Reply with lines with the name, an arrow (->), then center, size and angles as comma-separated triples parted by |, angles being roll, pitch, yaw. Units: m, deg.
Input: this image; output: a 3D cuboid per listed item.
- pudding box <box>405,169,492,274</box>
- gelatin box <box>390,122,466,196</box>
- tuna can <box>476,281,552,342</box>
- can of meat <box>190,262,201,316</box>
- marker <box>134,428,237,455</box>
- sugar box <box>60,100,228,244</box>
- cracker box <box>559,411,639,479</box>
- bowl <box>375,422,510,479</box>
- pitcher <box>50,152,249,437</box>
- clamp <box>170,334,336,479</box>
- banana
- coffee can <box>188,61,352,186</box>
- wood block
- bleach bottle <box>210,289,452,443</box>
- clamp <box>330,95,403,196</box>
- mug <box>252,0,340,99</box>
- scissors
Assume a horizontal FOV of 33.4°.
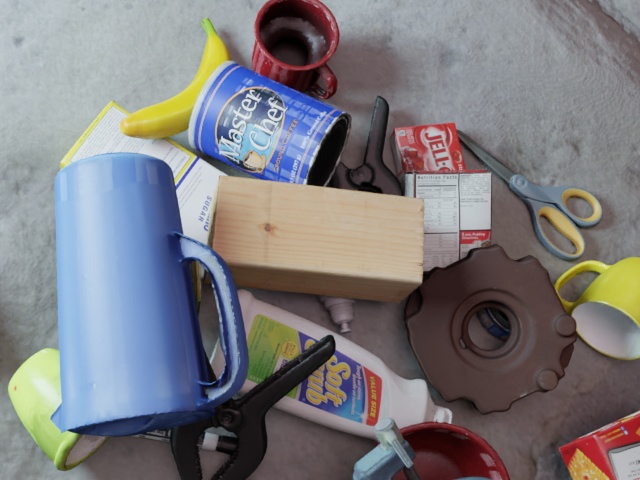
pudding box -> 0.139, -0.020, 1.155 | 0.090, 0.039, 0.113 | -1, 93, -10
gelatin box -> 0.123, -0.085, 1.195 | 0.073, 0.030, 0.089 | -6, 74, -12
tuna can -> 0.214, 0.067, 1.162 | 0.086, 0.034, 0.086 | 3, 73, -9
can of meat -> -0.163, 0.044, 1.066 | 0.084, 0.102, 0.057 | -2, 74, -9
marker -> -0.135, 0.197, 1.066 | 0.121, 0.020, 0.020 | 12, 71, -6
sugar box -> -0.174, -0.061, 1.126 | 0.176, 0.048, 0.093 | 35, 69, -2
cracker box -> 0.362, 0.279, 1.089 | 0.163, 0.072, 0.214 | -16, 76, -30
bowl -> 0.107, 0.257, 1.059 | 0.162, 0.055, 0.162 | 0, 89, -6
pitcher -> -0.162, 0.048, 0.947 | 0.149, 0.145, 0.243 | -1, 75, -26
clamp -> -0.079, 0.164, 1.031 | 0.164, 0.036, 0.210 | 10, 99, -4
banana -> -0.143, -0.159, 1.147 | 0.069, 0.037, 0.197 | 33, 50, -6
coffee can -> -0.052, -0.114, 1.118 | 0.140, 0.103, 0.102 | 26, 69, 13
wood block -> -0.007, 0.001, 1.068 | 0.206, 0.090, 0.091 | 7, 72, -9
bleach bottle -> 0.017, 0.139, 1.087 | 0.250, 0.068, 0.102 | 20, 82, -5
clamp -> 0.050, -0.076, 1.172 | 0.120, 0.039, 0.171 | -29, 81, -2
mug -> -0.023, -0.203, 1.178 | 0.093, 0.082, 0.117 | -41, 84, -19
scissors -> 0.246, -0.068, 1.220 | 0.096, 0.016, 0.202 | -32, 81, -19
